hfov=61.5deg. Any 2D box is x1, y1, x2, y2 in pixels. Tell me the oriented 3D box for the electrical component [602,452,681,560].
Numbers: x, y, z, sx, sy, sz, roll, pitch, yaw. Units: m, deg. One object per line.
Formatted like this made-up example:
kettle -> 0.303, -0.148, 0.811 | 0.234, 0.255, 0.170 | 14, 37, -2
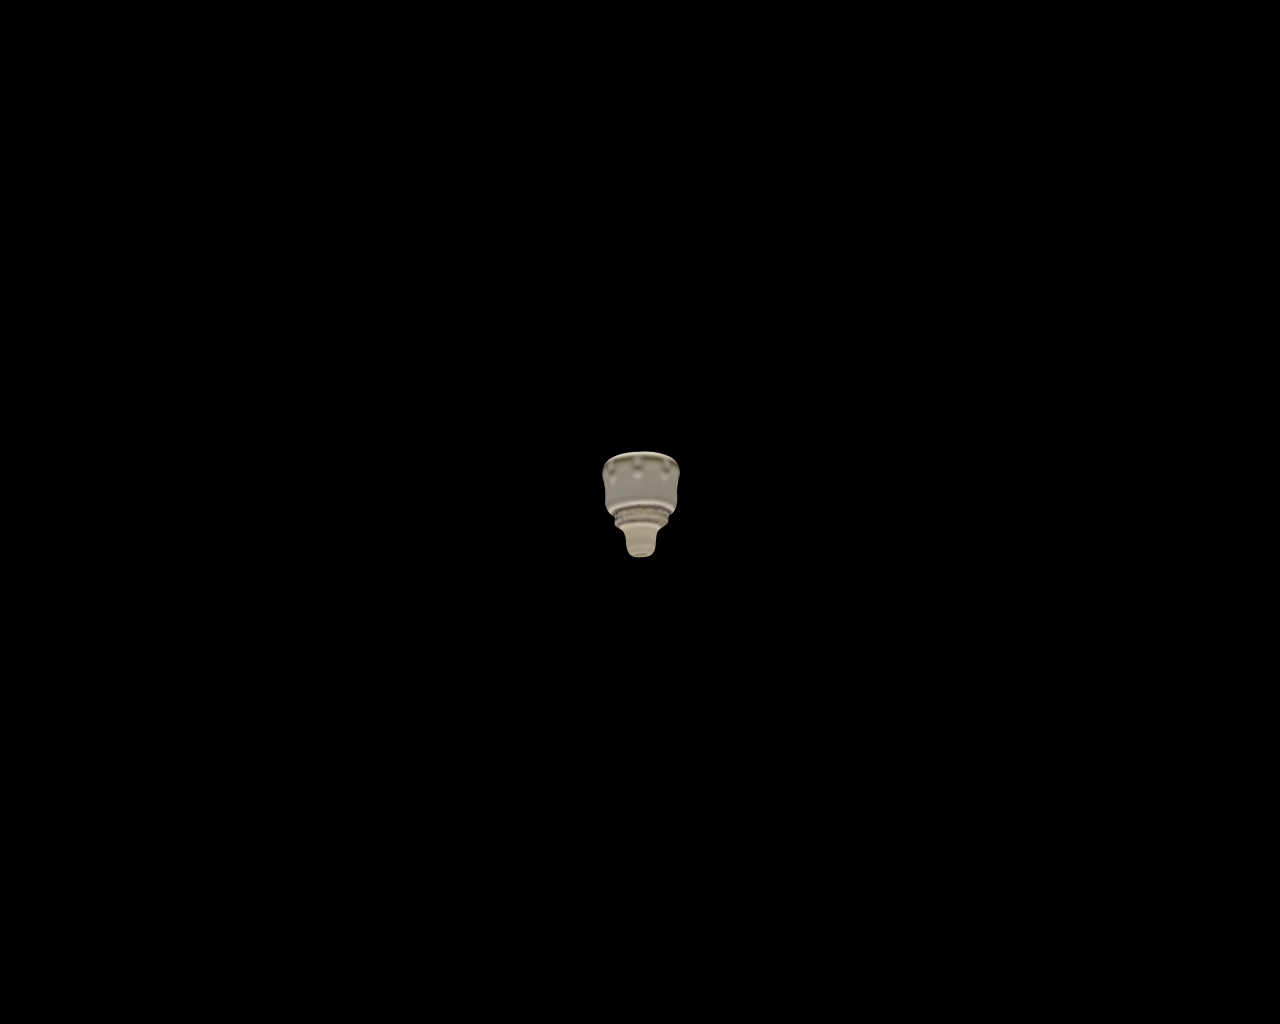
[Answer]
electrical component -> 0.001, -0.003, 0.650 | 0.048, 0.062, 0.048 | 0, -16, 0
